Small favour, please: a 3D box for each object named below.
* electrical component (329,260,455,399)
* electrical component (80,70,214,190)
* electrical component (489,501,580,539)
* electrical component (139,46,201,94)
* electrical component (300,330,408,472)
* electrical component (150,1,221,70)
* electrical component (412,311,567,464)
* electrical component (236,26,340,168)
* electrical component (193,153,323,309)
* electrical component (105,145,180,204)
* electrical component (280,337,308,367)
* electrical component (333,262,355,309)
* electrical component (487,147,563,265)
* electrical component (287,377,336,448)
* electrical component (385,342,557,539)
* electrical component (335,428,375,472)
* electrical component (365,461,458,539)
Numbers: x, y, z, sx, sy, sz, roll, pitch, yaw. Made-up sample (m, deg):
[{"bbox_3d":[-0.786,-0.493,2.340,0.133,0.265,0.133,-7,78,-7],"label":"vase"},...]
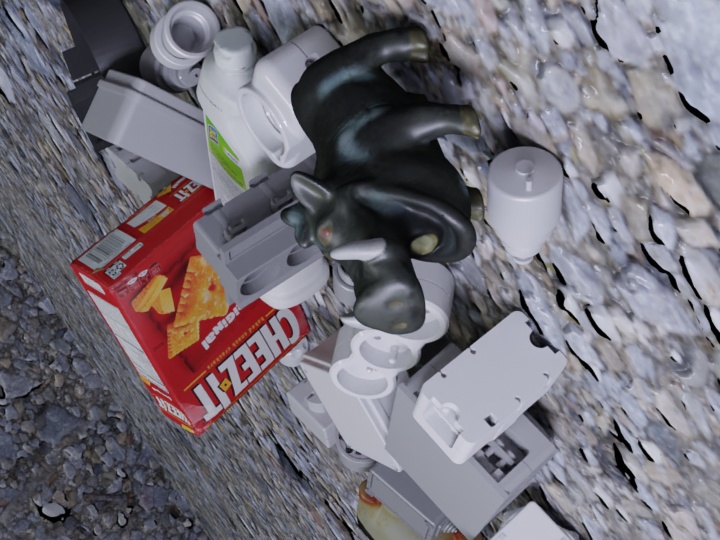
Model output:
[{"bbox_3d":[0.025,0.032,0.800,0.052,0.073,0.138,23,139,-12],"label":"electrical component"},{"bbox_3d":[-0.170,-0.120,0.920,0.113,0.057,0.078,24,-179,-38],"label":"electrical component"},{"bbox_3d":[0.135,0.243,0.849,0.099,0.100,0.048,46,171,21],"label":"electrical component"},{"bbox_3d":[-0.155,-0.169,0.906,0.078,0.040,0.040,25,145,51],"label":"electrical component"},{"bbox_3d":[0.010,0.116,0.975,0.109,0.056,0.108,10,133,62],"label":"electrical component"},{"bbox_3d":[-0.138,-0.182,0.841,0.045,0.045,0.055,59,159,-13],"label":"electrical component"},{"bbox_3d":[0.084,0.079,0.711,0.050,0.089,0.055,47,159,17],"label":"electrical component"},{"bbox_3d":[-0.043,-0.113,0.727,0.053,0.059,0.095,51,159,7],"label":"electrical component"},{"bbox_3d":[-0.056,-0.035,0.788,0.063,0.121,0.078,49,159,21],"label":"electrical component"},{"bbox_3d":[-0.210,-0.105,1.104,0.089,0.056,0.050,39,155,33],"label":"electrical component"},{"bbox_3d":[-0.072,0.087,1.138,0.035,0.035,0.061,47,162,19],"label":"electrical component"},{"bbox_3d":[0.000,0.000,0.834,0.043,0.043,0.062,43,156,26],"label":"electrical component"},{"bbox_3d":[0.090,-0.032,0.592,0.040,0.040,0.078,40,156,32],"label":"electrical component"},{"bbox_3d":[-0.040,0.134,1.124,0.066,0.047,0.076,40,156,32],"label":"electrical component"},{"bbox_3d":[0.081,0.134,0.823,0.105,0.060,0.186,46,163,15],"label":"electrical component"},{"bbox_3d":[0.002,0.175,1.091,0.055,0.055,0.047,47,162,18],"label":"electrical component"},{"bbox_3d":[0.060,0.208,1.016,0.096,0.061,0.061,39,156,17],"label":"electrical component"}]
